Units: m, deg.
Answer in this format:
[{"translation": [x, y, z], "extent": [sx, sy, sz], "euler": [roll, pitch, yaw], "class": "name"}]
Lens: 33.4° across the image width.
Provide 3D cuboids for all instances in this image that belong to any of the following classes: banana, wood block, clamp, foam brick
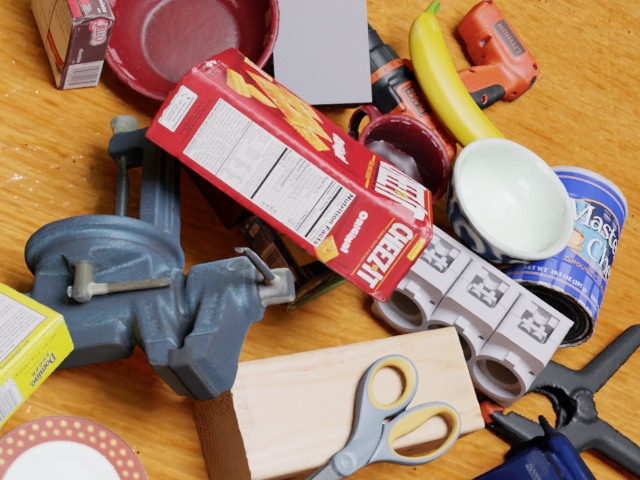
[{"translation": [0.131, -0.139, 1.006], "extent": [0.069, 0.037, 0.198], "euler": [-21, 81, -26], "class": "banana"}, {"translation": [0.014, 0.137, 0.856], "extent": [0.205, 0.091, 0.090], "euler": [-6, 71, -27], "class": "wood block"}, {"translation": [0.240, 0.147, 0.987], "extent": [0.209, 0.036, 0.164], "euler": [9, 64, -18], "class": "clamp"}, {"translation": [-0.075, -0.060, 0.929], "extent": [0.052, 0.051, 0.078], "euler": [-33, 84, -33], "class": "foam brick"}]

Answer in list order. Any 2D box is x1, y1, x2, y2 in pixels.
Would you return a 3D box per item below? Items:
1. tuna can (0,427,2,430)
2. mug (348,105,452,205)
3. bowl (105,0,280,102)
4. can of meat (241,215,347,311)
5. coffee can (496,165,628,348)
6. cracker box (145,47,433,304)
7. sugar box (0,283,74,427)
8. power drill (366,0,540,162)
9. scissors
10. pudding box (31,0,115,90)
[{"translation": [-0.271, 0.122, 0.765], "extent": [0.086, 0.034, 0.086], "euler": [10, 63, -21], "class": "tuna can"}, {"translation": [0.055, -0.066, 0.974], "extent": [0.093, 0.082, 0.117], "euler": [-17, 75, -30], "class": "mug"}, {"translation": [-0.116, -0.189, 0.949], "extent": [0.162, 0.055, 0.162], "euler": [1, 79, -3], "class": "bowl"}, {"translation": [-0.006, 0.001, 0.930], "extent": [0.101, 0.058, 0.084], "euler": [-26, 77, -33], "class": "can of meat"}, {"translation": [0.223, 0.015, 1.001], "extent": [0.102, 0.103, 0.140], "euler": [31, 58, -9], "class": "coffee can"}, {"translation": [-0.014, -0.059, 0.829], "extent": [0.213, 0.072, 0.164], "euler": [35, 15, -4], "class": "cracker box"}, {"translation": [-0.270, 0.060, 0.742], "extent": [0.176, 0.048, 0.093], "euler": [23, 54, 25], "class": "sugar box"}, {"translation": [0.117, -0.175, 1.069], "extent": [0.187, 0.057, 0.184], "euler": [-31, 86, -30], "class": "power drill"}, {"translation": [0.016, 0.145, 0.789], "extent": [0.201, 0.016, 0.096], "euler": [-12, 72, -29], "class": "scissors"}, {"translation": [-0.208, -0.191, 0.891], "extent": [0.039, 0.114, 0.090], "euler": [-14, 74, -26], "class": "pudding box"}]
